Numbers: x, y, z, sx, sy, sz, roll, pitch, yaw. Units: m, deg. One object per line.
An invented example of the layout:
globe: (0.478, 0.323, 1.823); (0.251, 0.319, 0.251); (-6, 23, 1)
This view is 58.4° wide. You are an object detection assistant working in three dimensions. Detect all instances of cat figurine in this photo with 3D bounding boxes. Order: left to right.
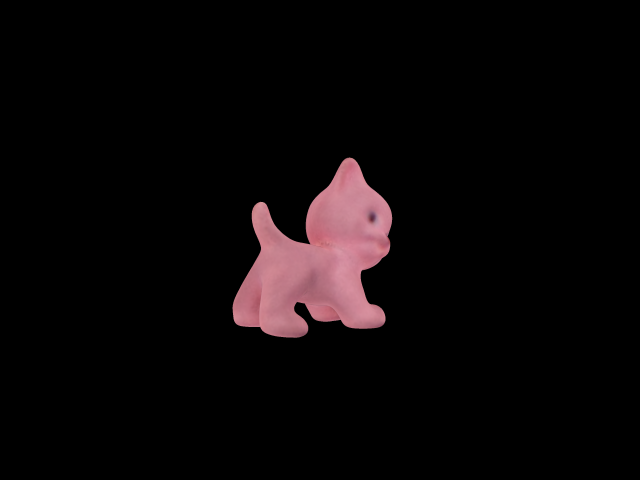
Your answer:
cat figurine: (0.004, 0.001, 0.400); (0.128, 0.118, 0.067); (0, 0, -39)
